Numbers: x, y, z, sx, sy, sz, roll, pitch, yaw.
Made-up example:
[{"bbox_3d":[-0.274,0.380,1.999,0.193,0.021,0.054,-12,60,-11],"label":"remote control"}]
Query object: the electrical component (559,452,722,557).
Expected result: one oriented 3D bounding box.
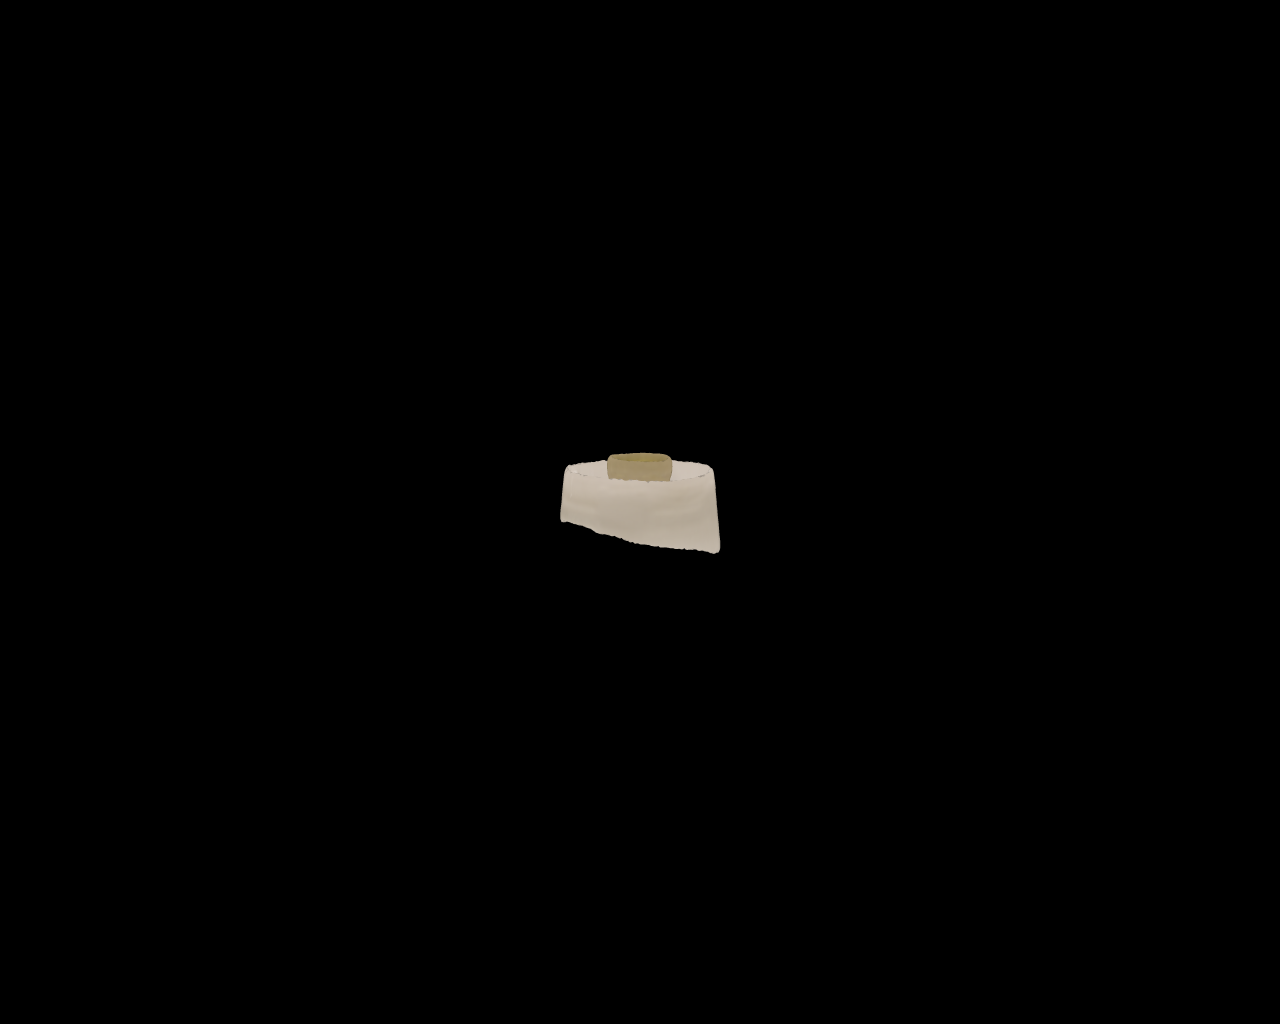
[{"bbox_3d":[0.001,-0.003,0.650,0.099,0.064,0.099,0,11,0],"label":"electrical component"}]
